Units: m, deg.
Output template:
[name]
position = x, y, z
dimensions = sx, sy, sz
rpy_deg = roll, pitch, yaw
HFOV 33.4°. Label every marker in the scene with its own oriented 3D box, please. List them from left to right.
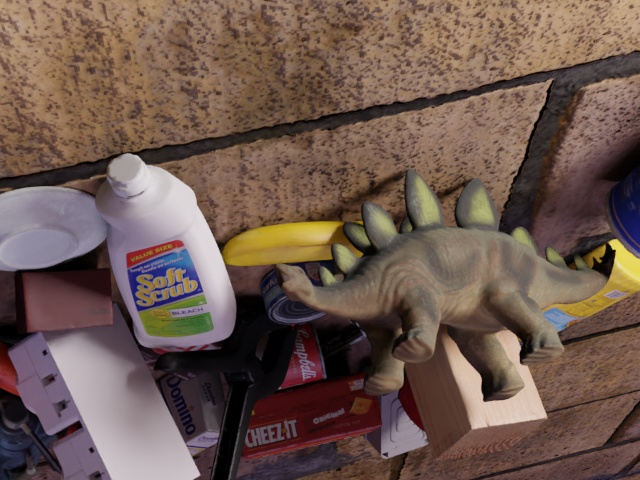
[marker]
position = 0.017, 0.125, 1.260
dimensions = 0.121, 0.020, 0.020
rpy_deg = -32, 149, 28

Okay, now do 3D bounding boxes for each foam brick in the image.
[foam brick]
position = -0.226, 0.053, 0.937
dimensions = 0.078, 0.053, 0.051
rpy_deg = -2, 176, -26

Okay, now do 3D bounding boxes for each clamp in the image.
[clamp]
position = -0.078, 0.145, 1.085
dimensions = 0.036, 0.164, 0.209
rpy_deg = -1, -157, 33

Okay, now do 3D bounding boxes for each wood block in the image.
[wood block]
position = 0.141, 0.109, 1.090
dimensions = 0.090, 0.206, 0.090
rpy_deg = -3, 150, -24

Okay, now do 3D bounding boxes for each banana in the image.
[banana]
position = -0.005, 0.001, 1.002
dimensions = 0.197, 0.037, 0.070
rpy_deg = -4, 180, -16

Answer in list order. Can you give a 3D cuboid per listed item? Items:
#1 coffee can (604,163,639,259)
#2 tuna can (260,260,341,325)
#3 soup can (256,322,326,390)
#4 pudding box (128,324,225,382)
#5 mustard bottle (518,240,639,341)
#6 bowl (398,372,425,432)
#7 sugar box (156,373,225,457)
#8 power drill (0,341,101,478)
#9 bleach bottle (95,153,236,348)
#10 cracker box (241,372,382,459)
[coffee can]
position = 0.356, -0.051, 1.021
dimensions = 0.102, 0.103, 0.140
rpy_deg = -1, 149, -28
[tuna can]
position = -0.016, 0.053, 1.090
dimensions = 0.086, 0.034, 0.086
rpy_deg = -13, 153, -7
[soup can]
position = -0.050, 0.134, 1.187
dimensions = 0.102, 0.068, 0.068
rpy_deg = -13, 153, -5
[pudding box]
position = -0.136, 0.103, 1.113
dimensions = 0.090, 0.039, 0.113
rpy_deg = -26, 152, 17
[mustard bottle]
position = 0.290, 0.070, 1.261
dimensions = 0.192, 0.058, 0.096
rpy_deg = -35, 149, 32
[bowl]
position = 0.130, 0.149, 1.238
dimensions = 0.055, 0.162, 0.162
rpy_deg = 19, 151, 5
[sugar box]
position = -0.182, 0.216, 1.244
dimensions = 0.048, 0.093, 0.176
rpy_deg = 14, 139, -44
[power drill]
position = -0.274, 0.167, 1.022
dimensions = 0.057, 0.184, 0.187
rpy_deg = -30, 141, 31
[bleach bottle]
position = -0.140, 0.010, 0.911
dimensions = 0.102, 0.068, 0.251
rpy_deg = -5, 149, 5
[cracker box]
position = -0.022, 0.210, 1.277
dimensions = 0.164, 0.072, 0.214
rpy_deg = -13, 173, -6
